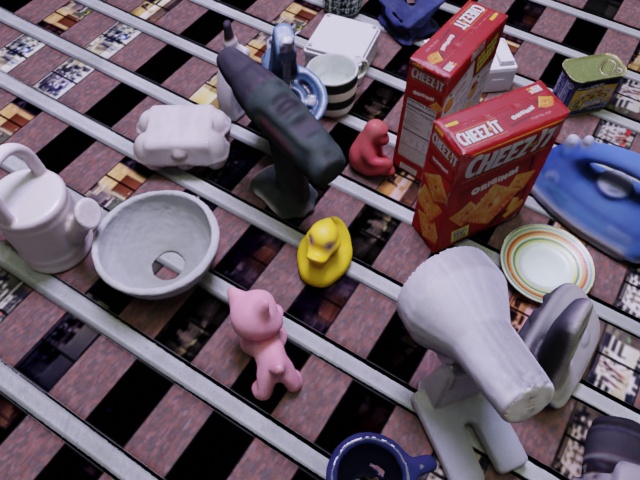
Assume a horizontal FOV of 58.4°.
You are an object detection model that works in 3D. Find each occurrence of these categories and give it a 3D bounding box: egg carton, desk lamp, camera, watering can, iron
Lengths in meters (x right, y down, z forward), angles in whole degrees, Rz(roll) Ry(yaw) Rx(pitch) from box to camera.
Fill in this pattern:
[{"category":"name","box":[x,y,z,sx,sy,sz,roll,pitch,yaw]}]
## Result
[{"category":"egg carton","box":[-0.215,-0.158,0.899,0.150,0.069,0.107,-2,57,-2]},{"category":"desk lamp","box":[0.168,0.140,0.626,0.118,0.214,0.203,-18,59,-12]},{"category":"camera","box":[0.337,0.267,0.613,0.143,0.101,0.137,18,59,11]},{"category":"watering can","box":[-0.370,-0.046,0.750,0.173,0.194,0.101,-5,57,-4]},{"category":"iron","box":[0.411,-0.081,0.815,0.257,0.141,0.119,35,63,20]}]

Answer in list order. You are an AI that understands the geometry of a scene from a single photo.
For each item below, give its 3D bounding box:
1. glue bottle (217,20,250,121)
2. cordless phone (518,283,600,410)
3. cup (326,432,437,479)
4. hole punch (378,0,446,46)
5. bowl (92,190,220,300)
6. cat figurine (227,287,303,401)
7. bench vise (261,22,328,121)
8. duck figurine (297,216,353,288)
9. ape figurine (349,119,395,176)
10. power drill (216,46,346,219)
[{"category":"glue bottle","box":[-0.136,-0.275,0.914,0.037,0.173,0.078,31,62,18]},{"category":"cordless phone","box":[0.294,0.102,0.669,0.094,0.185,0.148,30,62,18]},{"category":"cup","box":[0.064,0.261,0.617,0.118,0.095,0.091,-12,58,-8]},{"category":"hole punch","box":[0.171,-0.436,1.072,0.101,0.091,0.108,-25,61,-16]},{"category":"bowl","box":[-0.216,0.018,0.782,0.167,0.075,0.167,0,57,0]},{"category":"cat figurine","box":[-0.068,0.116,0.695,0.067,0.118,0.127,-18,59,-12]},{"category":"bench vise","box":[-0.067,-0.251,0.872,0.122,0.220,0.207,-25,61,-16]},{"category":"duck figurine","box":[0.007,0.003,0.788,0.077,0.086,0.104,17,58,10]},{"category":"ape figurine","box":[0.084,-0.146,0.882,0.076,0.092,0.078,7,57,4]},{"category":"power drill","box":[-0.059,-0.134,0.803,0.076,0.208,0.229,-38,65,-22]}]
